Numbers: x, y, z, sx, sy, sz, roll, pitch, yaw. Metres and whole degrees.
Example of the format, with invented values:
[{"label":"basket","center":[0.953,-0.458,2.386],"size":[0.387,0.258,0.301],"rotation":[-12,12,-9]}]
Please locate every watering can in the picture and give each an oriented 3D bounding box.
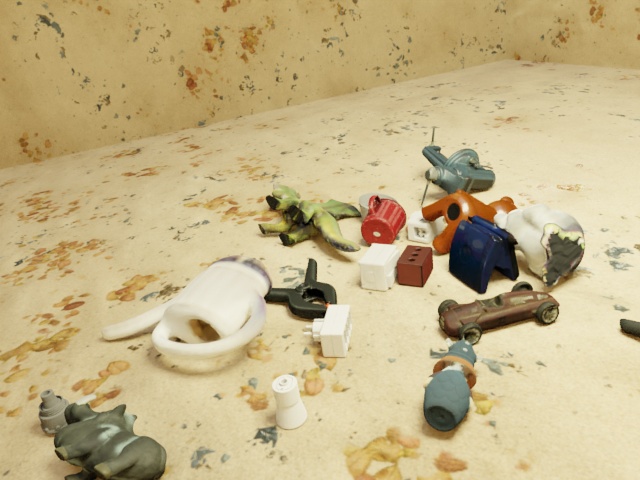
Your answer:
[{"label":"watering can","center":[-0.228,0.122,0.940],"size":[0.347,0.102,0.229],"rotation":[-1,33,32]}]

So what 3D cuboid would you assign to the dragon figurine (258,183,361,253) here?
[{"label":"dragon figurine","center":[0.004,-0.064,1.278],"size":[0.414,0.120,0.245],"rotation":[25,32,37]}]

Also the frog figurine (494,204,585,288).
[{"label":"frog figurine","center":[0.403,-0.002,0.957],"size":[0.123,0.135,0.161],"rotation":[-27,21,-4]}]
